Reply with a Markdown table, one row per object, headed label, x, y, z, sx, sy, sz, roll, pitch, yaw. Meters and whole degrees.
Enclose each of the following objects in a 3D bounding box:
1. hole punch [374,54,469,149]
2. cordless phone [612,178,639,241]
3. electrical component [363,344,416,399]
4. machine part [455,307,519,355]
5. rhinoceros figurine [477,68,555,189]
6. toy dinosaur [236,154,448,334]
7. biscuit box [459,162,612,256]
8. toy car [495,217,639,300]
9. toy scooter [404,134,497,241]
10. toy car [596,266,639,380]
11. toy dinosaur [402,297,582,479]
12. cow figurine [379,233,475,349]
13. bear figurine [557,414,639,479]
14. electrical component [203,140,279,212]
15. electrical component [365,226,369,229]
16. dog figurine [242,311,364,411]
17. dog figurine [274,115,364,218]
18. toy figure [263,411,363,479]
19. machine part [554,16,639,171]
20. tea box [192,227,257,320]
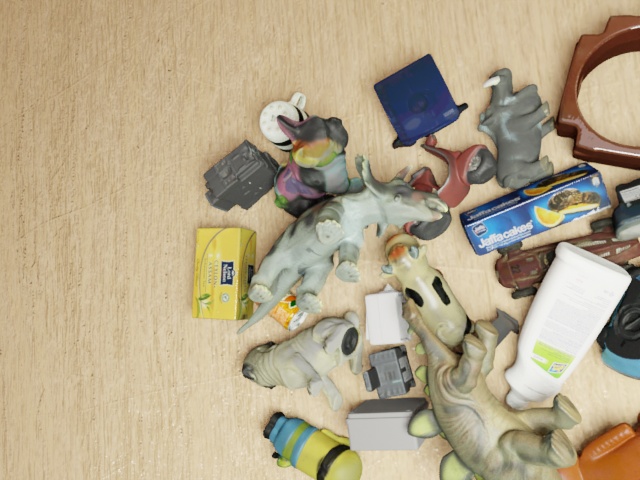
| label | x | y | z | sx | sy | sz | roll | pitch | yaw |
| --- | --- | --- | --- | --- | --- | --- | --- | --- | --- |
| hole punch | 0.161 | -0.231 | 0.891 | 0.142 | 0.092 | 0.116 | -27 | 78 | 14 |
| cordless phone | 0.485 | -0.001 | 0.719 | 0.147 | 0.089 | 0.184 | -21 | 116 | 26 |
| electrical component | 0.108 | 0.207 | 0.844 | 0.048 | 0.119 | 0.075 | -19 | 75 | 20 |
| machine part | 0.247 | 0.169 | 0.821 | 0.139 | 0.084 | 0.039 | -50 | 44 | 1 |
| rhinoceros figurine | 0.305 | -0.173 | 0.837 | 0.112 | 0.073 | 0.190 | -8 | 83 | 32 |
| toy dinosaur | -0.002 | 0.003 | 0.859 | 0.405 | 0.192 | 0.131 | -32 | 112 | 36 |
| biscuit box | 0.315 | -0.044 | 0.801 | 0.203 | 0.063 | 0.059 | -24 | 108 | 14 |
| toy car | 0.364 | 0.027 | 0.797 | 0.202 | 0.053 | 0.089 | -15 | 76 | 21 |
| toy scooter | 0.186 | -0.097 | 0.869 | 0.184 | 0.075 | 0.135 | -50 | 50 | 21 |
| toy car | 0.459 | 0.115 | 0.723 | 0.103 | 0.109 | 0.161 | 22 | 86 | -19 |
| toy dinosaur | 0.244 | 0.274 | 0.708 | 0.472 | 0.105 | 0.198 | 53 | 129 | 23 |
| cow figurine | 0.161 | 0.078 | 0.833 | 0.085 | 0.127 | 0.195 | -32 | 75 | 13 |
| bear figurine | 0.385 | 0.315 | 0.736 | 0.196 | 0.132 | 0.120 | -28 | 72 | 36 |
| electrical component | -0.145 | -0.109 | 0.986 | 0.134 | 0.114 | 0.058 | -38 | 67 | 14 |
| electrical component | 0.027 | -0.009 | 0.941 | 0.102 | 0.045 | 0.078 | 17 | 92 | 23 |
| dog figurine | -0.034 | 0.185 | 0.925 | 0.191 | 0.121 | 0.172 | 12 | 54 | 40 |
| dog figurine | -0.026 | -0.123 | 0.884 | 0.192 | 0.219 | 0.108 | -27 | 71 | 17 |
| toy figure | -0.015 | 0.354 | 0.893 | 0.180 | 0.089 | 0.082 | 25 | 101 | 20 |
| machine part | 0.457 | -0.205 | 0.767 | 0.201 | 0.087 | 0.201 | 14 | 88 | 23 |
| tea box | -0.178 | 0.063 | 1.005 | 0.098 | 0.068 | 0.169 | -2 | 82 | 23 |
